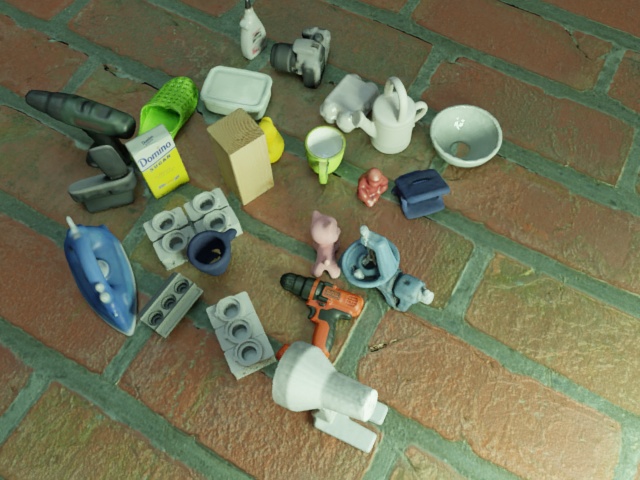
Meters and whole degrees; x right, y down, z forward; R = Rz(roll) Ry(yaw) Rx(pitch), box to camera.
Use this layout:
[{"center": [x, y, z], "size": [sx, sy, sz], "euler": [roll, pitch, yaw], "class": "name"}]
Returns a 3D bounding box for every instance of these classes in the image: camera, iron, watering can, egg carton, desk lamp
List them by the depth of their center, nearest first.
[{"center": [0.024, 0.284, 1.039], "size": [0.203, 0.213, 0.118], "euler": [23, 67, 11], "class": "desk lamp"}, {"center": [-0.457, 0.071, 1.185], "size": [0.119, 0.141, 0.258], "euler": [-28, 68, -12], "class": "iron"}, {"center": [0.163, -0.288, 1.314], "size": [0.173, 0.194, 0.100], "euler": [-37, 69, -15], "class": "watering can"}, {"center": [0.075, -0.337, 1.407], "size": [0.107, 0.069, 0.150], "euler": [31, 69, 14], "class": "egg carton"}, {"center": [-0.051, -0.480, 1.458], "size": [0.136, 0.101, 0.143], "euler": [12, 66, 6], "class": "camera"}]

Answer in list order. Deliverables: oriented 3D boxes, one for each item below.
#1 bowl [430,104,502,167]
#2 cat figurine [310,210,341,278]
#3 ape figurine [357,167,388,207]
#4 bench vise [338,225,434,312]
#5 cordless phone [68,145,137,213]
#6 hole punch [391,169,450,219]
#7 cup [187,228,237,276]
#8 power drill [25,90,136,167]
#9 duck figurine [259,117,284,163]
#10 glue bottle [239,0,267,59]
[{"center": [0.339, -0.233, 1.352], "size": [0.167, 0.075, 0.167], "euler": [0, 65, 1], "class": "bowl"}, {"center": [0.011, 0.004, 1.222], "size": [0.067, 0.118, 0.128], "euler": [-2, 65, 0], "class": "cat figurine"}, {"center": [0.119, -0.130, 1.298], "size": [0.078, 0.092, 0.076], "euler": [-14, 65, -6], "class": "ape figurine"}, {"center": [0.137, 0.045, 1.145], "size": [0.207, 0.220, 0.121], "euler": [14, 66, 8], "class": "bench vise"}, {"center": [-0.494, -0.149, 1.264], "size": [0.147, 0.185, 0.094], "euler": [-19, 66, -8], "class": "cordless phone"}, {"center": [0.225, -0.115, 1.289], "size": [0.109, 0.091, 0.101], "euler": [-16, 66, -7], "class": "hole punch"}, {"center": [-0.220, 0.029, 1.227], "size": [0.091, 0.095, 0.118], "euler": [42, 72, 18], "class": "cup"}, {"center": [-0.519, -0.248, 1.298], "size": [0.229, 0.208, 0.075], "euler": [10, 65, 6], "class": "power drill"}, {"center": [-0.126, -0.242, 1.356], "size": [0.077, 0.086, 0.104], "euler": [-2, 65, 0], "class": "duck figurine"}, {"center": [-0.175, -0.543, 1.449], "size": [0.037, 0.173, 0.078], "euler": [31, 69, 15], "class": "glue bottle"}]
